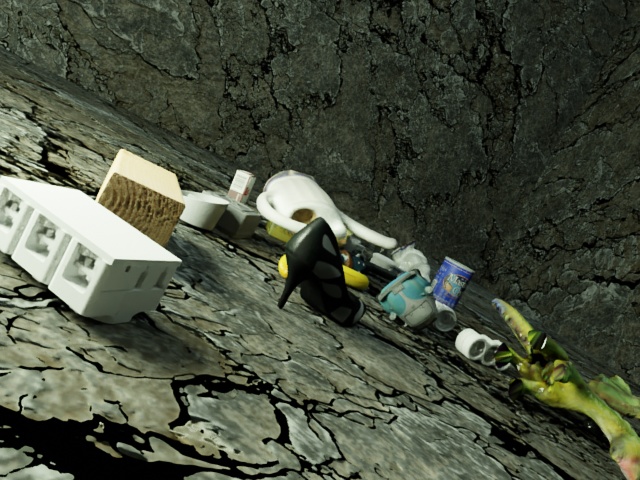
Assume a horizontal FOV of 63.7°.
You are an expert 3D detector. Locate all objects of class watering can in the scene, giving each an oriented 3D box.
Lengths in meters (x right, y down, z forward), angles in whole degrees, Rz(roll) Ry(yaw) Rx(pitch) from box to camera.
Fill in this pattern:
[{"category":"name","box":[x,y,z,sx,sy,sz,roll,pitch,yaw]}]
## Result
[{"category":"watering can","box":[0.004,-0.060,1.199,0.346,0.102,0.229,12,28,-30]}]

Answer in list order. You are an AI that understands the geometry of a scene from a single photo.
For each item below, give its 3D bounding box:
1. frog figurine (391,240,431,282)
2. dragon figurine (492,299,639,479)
[{"category":"frog figurine","box":[0.320,0.099,1.759,0.138,0.162,0.120,-12,-32,-43]},{"category":"dragon figurine","box":[0.463,0.249,0.938,0.242,0.120,0.418,25,25,-6]}]
